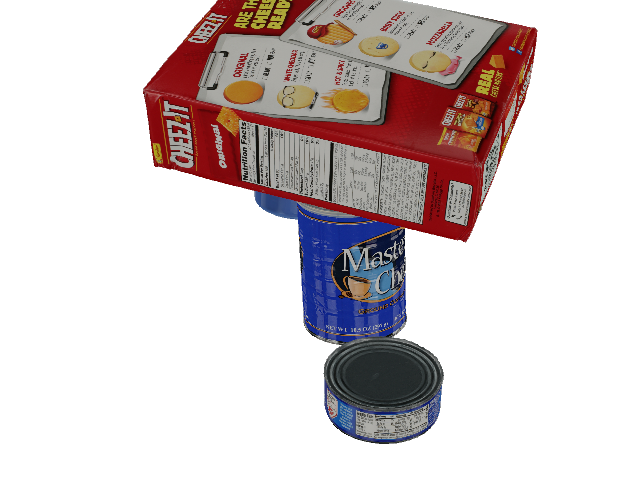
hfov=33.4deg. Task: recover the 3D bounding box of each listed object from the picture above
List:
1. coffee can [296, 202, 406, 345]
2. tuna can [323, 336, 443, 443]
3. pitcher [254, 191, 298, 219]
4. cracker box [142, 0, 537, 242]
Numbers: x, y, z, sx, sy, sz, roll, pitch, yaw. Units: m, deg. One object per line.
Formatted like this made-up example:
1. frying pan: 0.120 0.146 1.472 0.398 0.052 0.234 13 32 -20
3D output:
1. coffee can: 0.031 0.014 1.017 0.103 0.140 0.103 -2 26 1
2. tuna can: 0.045 0.107 0.769 0.086 0.034 0.086 0 30 0
3. pitcher: -0.010 -0.152 1.324 0.144 0.243 0.149 -9 28 -29
4. cracker box: 0.018 -0.093 0.697 0.214 0.072 0.164 14 44 14
